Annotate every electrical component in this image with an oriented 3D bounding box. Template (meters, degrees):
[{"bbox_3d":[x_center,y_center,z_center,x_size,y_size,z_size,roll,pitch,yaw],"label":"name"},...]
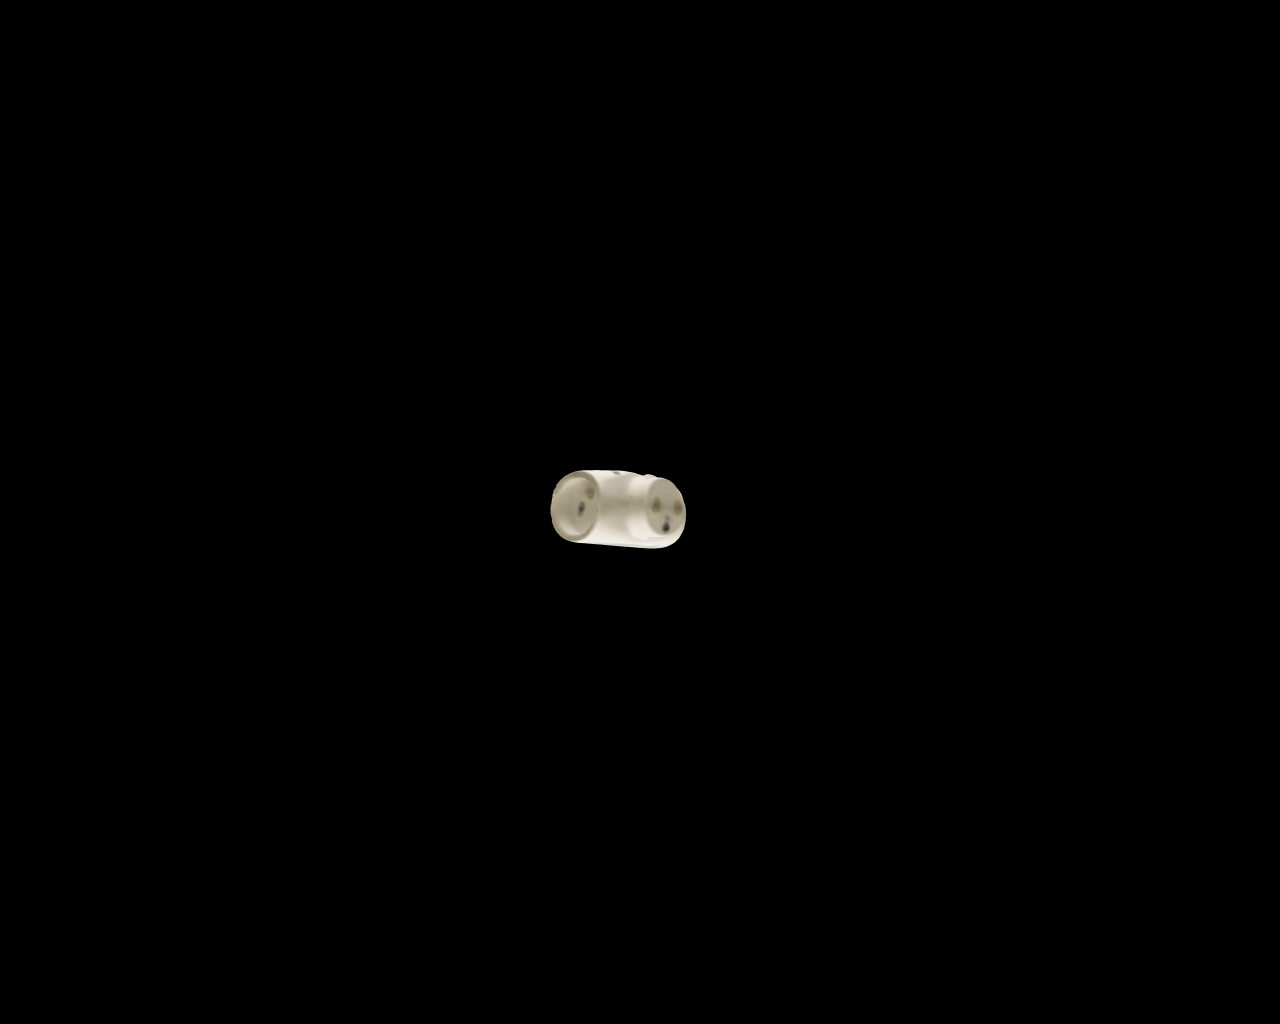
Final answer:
[{"bbox_3d":[0.001,-0.003,0.650,0.079,0.043,0.077,-6,-9,43],"label":"electrical component"}]
